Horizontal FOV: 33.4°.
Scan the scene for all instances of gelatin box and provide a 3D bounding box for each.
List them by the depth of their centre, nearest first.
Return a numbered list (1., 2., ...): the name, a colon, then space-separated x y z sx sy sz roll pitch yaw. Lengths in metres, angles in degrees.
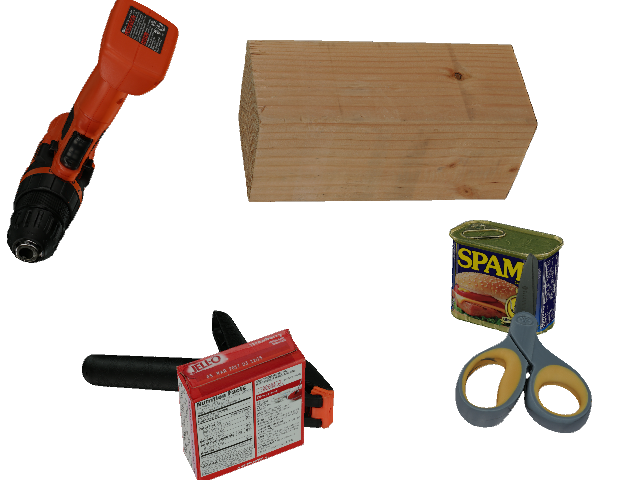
1. gelatin box: -0.048 0.101 0.650 0.073 0.089 0.030 -18 47 -19

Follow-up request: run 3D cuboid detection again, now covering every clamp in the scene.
1. clamp: -0.069 0.106 0.888 0.210 0.036 0.164 12 20 31

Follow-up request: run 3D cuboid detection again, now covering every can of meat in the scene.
1. can of meat: 0.169 0.035 0.987 0.102 0.084 0.057 14 26 35

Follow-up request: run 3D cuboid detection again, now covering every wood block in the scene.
1. wood block: 0.046 -0.091 0.815 0.206 0.091 0.090 -1 -37 -11

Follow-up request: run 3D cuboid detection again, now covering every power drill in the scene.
1. power drill: -0.188 -0.090 0.859 0.057 0.188 0.184 28 33 -21

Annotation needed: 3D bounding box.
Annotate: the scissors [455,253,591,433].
1. scissors: 0.158 0.071 0.747 0.096 0.016 0.201 19 36 22
